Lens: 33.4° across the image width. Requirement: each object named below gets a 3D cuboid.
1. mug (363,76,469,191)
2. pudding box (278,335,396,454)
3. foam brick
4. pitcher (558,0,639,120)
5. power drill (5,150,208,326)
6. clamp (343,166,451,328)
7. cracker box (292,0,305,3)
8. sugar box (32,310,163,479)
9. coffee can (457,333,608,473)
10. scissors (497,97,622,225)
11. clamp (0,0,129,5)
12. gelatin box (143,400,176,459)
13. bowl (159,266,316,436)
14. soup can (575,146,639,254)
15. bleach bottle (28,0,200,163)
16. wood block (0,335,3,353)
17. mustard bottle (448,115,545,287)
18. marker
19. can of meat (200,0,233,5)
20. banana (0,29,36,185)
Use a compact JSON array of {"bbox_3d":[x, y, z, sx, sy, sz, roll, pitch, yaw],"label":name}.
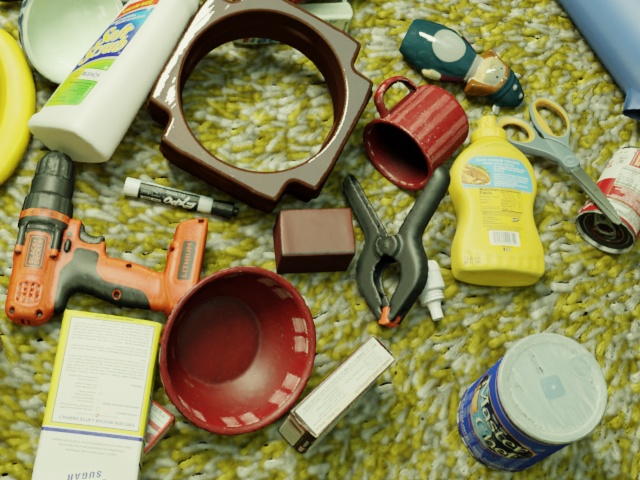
[{"bbox_3d":[0.100,-0.123,1.148,0.081,0.093,0.117,-44,108,-27],"label":"mug"},{"bbox_3d":[0.016,0.149,1.022,0.039,0.090,0.113,43,68,8],"label":"pudding box"},{"bbox_3d":[-0.007,0.001,1.102,0.078,0.053,0.051,-2,68,-12],"label":"foam brick"},{"bbox_3d":[0.373,-0.268,1.241,0.148,0.145,0.243,-13,64,-45],"label":"pitcher"},{"bbox_3d":[-0.209,0.005,1.065,0.187,0.057,0.184,7,70,-3],"label":"power drill"},{"bbox_3d":[0.084,0.002,1.098,0.120,0.039,0.171,-15,74,32],"label":"clamp"},{"bbox_3d":[-0.032,-0.376,1.221,0.214,0.072,0.163,49,43,13],"label":"cracker box"},{"bbox_3d":[-0.202,0.157,0.974,0.093,0.048,0.176,8,69,-3],"label":"sugar box"},{"bbox_3d":[0.199,0.159,1.021,0.102,0.140,0.103,4,67,-8],"label":"coffee can"},{"bbox_3d":[0.253,-0.085,1.170,0.096,0.016,0.202,-8,49,-1],"label":"scissors"},{"bbox_3d":[-0.253,-0.299,1.196,0.210,0.036,0.164,24,65,-2],"label":"clamp"},{"bbox_3d":[-0.192,0.181,1.007,0.073,0.030,0.089,36,67,8],"label":"gelatin box"},{"bbox_3d":[-0.086,0.102,1.022,0.161,0.055,0.162,-4,98,-28],"label":"bowl"},{"bbox_3d":[0.333,-0.045,1.171,0.068,0.068,0.102,33,65,5],"label":"soup can"},{"bbox_3d":[-0.199,-0.199,1.117,0.068,0.103,0.250,45,64,-39],"label":"bleach bottle"},{"bbox_3d":[-0.409,0.095,0.974,0.206,0.090,0.090,16,64,-2],"label":"wood block"},{"bbox_3d":[0.187,-0.047,1.152,0.096,0.058,0.191,4,67,-9],"label":"mustard bottle"},{"bbox_3d":[-0.144,-0.043,1.116,0.121,0.020,0.020,13,66,-4],"label":"marker"},{"bbox_3d":[-0.107,-0.305,1.198,0.102,0.058,0.083,50,42,11],"label":"can of meat"},{"bbox_3d":[-0.329,-0.138,1.109,0.069,0.037,0.198,3,71,-32],"label":"banana"}]
